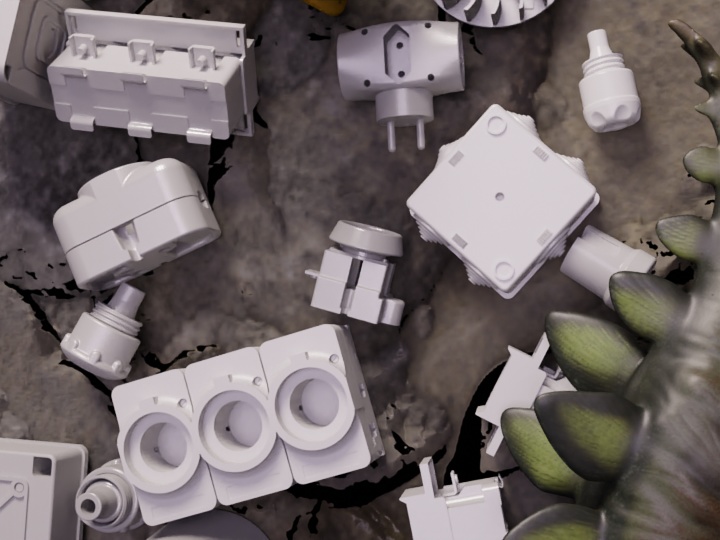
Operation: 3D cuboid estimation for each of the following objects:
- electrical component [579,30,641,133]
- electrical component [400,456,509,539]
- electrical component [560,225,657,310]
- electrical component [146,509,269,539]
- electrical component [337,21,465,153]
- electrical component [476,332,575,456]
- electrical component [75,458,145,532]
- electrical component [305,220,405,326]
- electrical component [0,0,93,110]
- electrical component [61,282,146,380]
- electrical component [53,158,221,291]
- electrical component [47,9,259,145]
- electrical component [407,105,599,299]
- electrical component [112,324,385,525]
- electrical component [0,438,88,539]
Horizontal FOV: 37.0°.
[{"bbox_3d":[0.153,-0.119,0.669,0.035,0.035,0.061,-11,82,10],"label":"electrical component"},{"bbox_3d":[0.061,0.155,0.666,0.064,0.042,0.081,-12,85,5],"label":"electrical component"},{"bbox_3d":[0.152,-0.001,0.660,0.046,0.040,0.040,33,93,16],"label":"electrical component"},{"bbox_3d":[-0.107,0.210,0.693,0.099,0.064,0.099,2,95,22],"label":"electrical component"},{"bbox_3d":[0.028,-0.115,0.687,0.077,0.043,0.079,-4,86,10],"label":"electrical component"},{"bbox_3d":[0.110,0.081,0.661,0.064,0.042,0.081,26,92,7],"label":"electrical component"},{"bbox_3d":[-0.163,0.149,0.696,0.048,0.062,0.048,-1,86,10],"label":"electrical component"},{"bbox_3d":[0.000,0.000,0.685,0.066,0.048,0.055,15,97,11],"label":"electrical component"},{"bbox_3d":[-0.226,-0.153,0.700,0.057,0.113,0.078,13,89,8],"label":"electrical component"},{"bbox_3d":[-0.165,0.039,0.713,0.048,0.048,0.062,27,85,11],"label":"electrical component"},{"bbox_3d":[-0.148,-0.033,0.709,0.095,0.054,0.059,-25,83,8],"label":"electrical component"},{"bbox_3d":[-0.134,-0.122,0.700,0.121,0.063,0.078,8,129,11],"label":"electrical component"},{"bbox_3d":[0.088,-0.043,0.669,0.100,0.048,0.099,42,95,10],"label":"electrical component"},{"bbox_3d":[-0.071,0.097,0.683,0.150,0.062,0.089,-17,84,9],"label":"electrical component"},{"bbox_3d":[-0.243,0.168,0.712,0.109,0.056,0.108,3,87,10],"label":"electrical component"}]
